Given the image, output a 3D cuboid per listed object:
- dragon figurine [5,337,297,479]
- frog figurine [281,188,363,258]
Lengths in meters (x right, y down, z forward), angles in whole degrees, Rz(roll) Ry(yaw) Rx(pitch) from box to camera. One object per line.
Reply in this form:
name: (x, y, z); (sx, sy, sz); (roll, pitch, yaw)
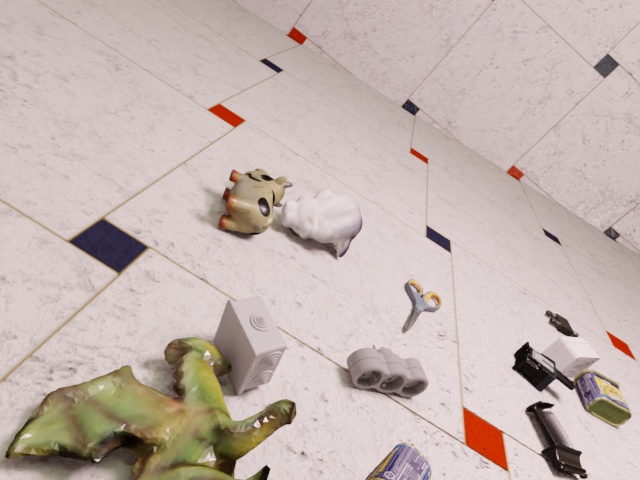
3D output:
dragon figurine: (-0.167, 0.220, 0.474); (0.243, 0.120, 0.417); (20, 26, 10)
frog figurine: (0.003, -0.052, 1.042); (0.158, 0.121, 0.141); (33, 43, -29)
